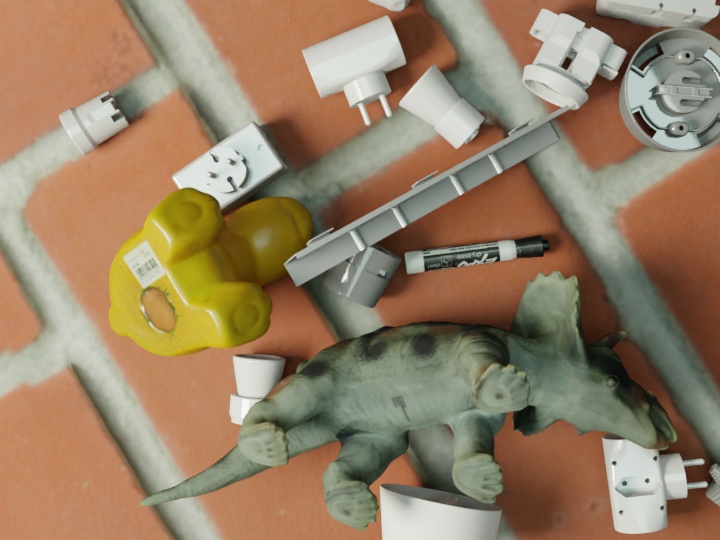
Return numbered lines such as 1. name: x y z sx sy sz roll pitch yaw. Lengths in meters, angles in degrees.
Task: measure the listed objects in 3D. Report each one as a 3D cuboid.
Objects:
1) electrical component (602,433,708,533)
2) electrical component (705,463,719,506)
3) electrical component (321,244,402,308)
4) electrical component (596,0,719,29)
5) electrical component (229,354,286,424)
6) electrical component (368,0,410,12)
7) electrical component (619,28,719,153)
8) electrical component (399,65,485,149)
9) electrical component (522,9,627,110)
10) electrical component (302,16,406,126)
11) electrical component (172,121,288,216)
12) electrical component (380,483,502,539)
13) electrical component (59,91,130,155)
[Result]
1. electrical component: 0.244 0.171 0.883 0.079 0.043 0.077 -8 90 6
2. electrical component: 0.321 0.187 0.880 0.081 0.043 0.043 38 92 2
3. electrical component: 0.000 0.000 0.892 0.055 0.055 0.047 27 95 3
4. electrical component: 0.243 -0.229 0.875 0.089 0.056 0.050 10 91 3
5. electrical component: -0.086 0.100 0.901 0.045 0.045 0.055 4 91 3
6. electrical component: 0.014 -0.240 0.899 0.061 0.035 0.035 22 92 5
7. electrical component: 0.258 -0.143 0.871 0.099 0.064 0.099 0 90 3
8. electrical component: 0.071 -0.132 0.893 0.065 0.044 0.044 42 92 -3
9. electrical component: 0.169 -0.168 0.879 0.078 0.058 0.057 28 89 2
10. electrical component: 0.002 -0.160 0.895 0.077 0.043 0.079 -22 89 3
11. electrical component: -0.109 -0.081 0.886 0.083 0.076 0.047 -34 89 3
12. electrical component: 0.064 0.202 0.868 0.099 0.099 0.064 4 97 3
13. electrical component: -0.224 -0.125 0.910 0.046 0.040 0.040 -31 89 -3
